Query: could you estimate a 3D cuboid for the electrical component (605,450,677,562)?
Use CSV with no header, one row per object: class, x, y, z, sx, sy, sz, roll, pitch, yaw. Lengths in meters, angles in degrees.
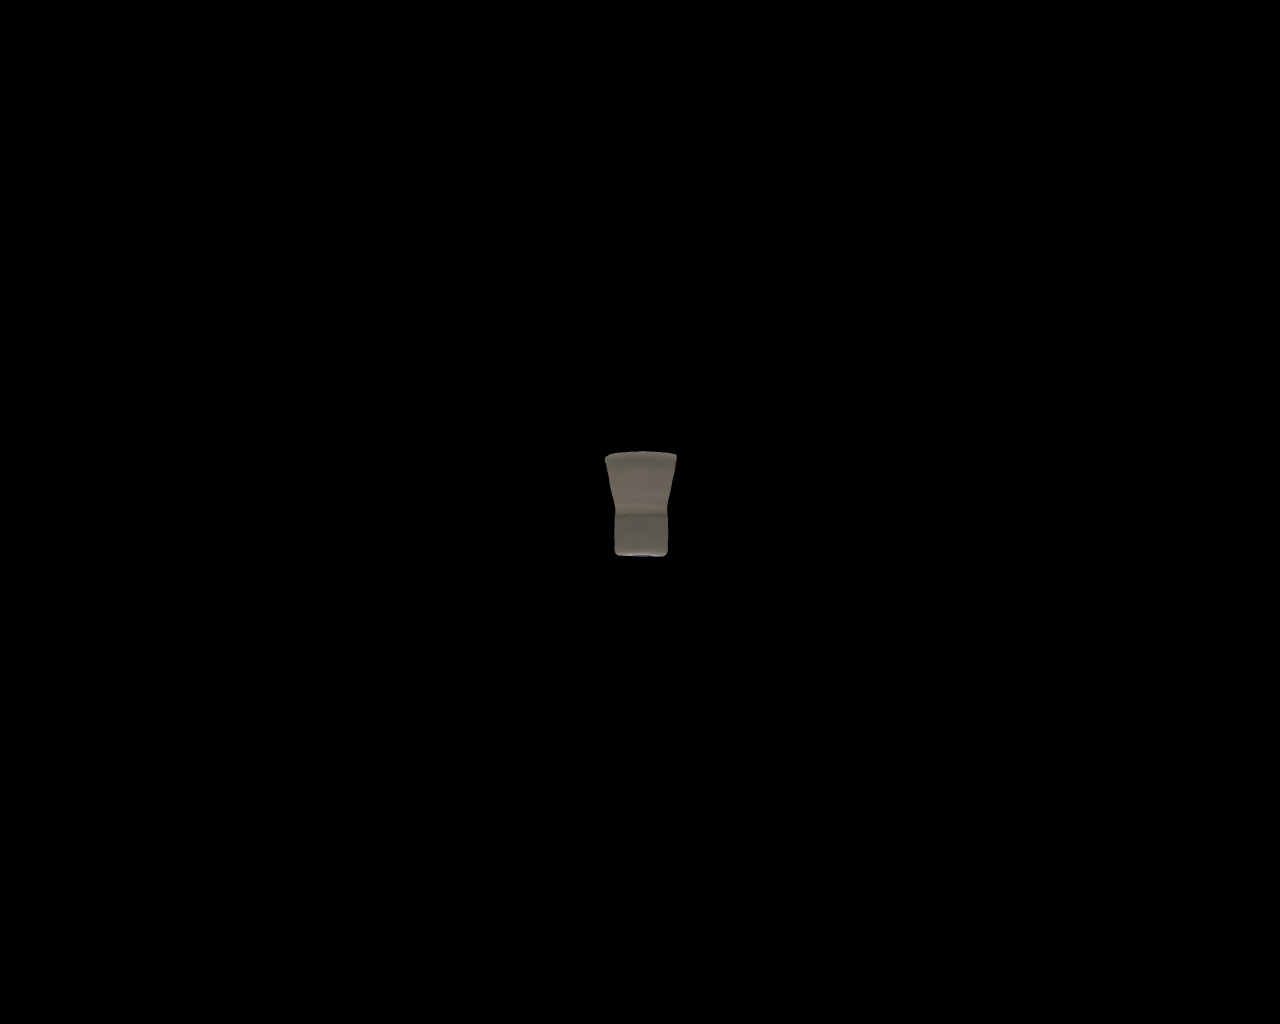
electrical component,0.001,-0.003,0.650,0.044,0.065,0.044,0,-4,0
